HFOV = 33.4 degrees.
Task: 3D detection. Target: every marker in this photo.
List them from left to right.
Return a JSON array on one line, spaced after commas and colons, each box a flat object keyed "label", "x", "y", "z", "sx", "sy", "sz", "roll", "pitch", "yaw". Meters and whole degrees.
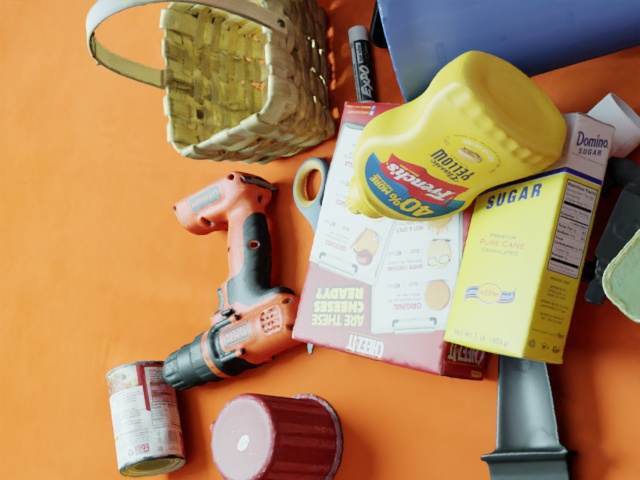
[{"label": "marker", "x": 0.042, "y": -0.143, "z": 0.994, "sx": 0.020, "sy": 0.020, "sz": 0.121, "roll": -21, "pitch": 65, "yaw": 37}]

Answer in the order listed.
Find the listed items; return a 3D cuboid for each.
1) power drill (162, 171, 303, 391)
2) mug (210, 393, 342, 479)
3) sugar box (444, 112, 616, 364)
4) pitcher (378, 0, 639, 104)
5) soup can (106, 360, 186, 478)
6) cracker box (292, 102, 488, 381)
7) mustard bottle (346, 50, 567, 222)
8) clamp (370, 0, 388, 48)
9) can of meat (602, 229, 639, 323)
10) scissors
[{"label": "power drill", "x": -0.094, "y": 0.041, "z": 1.044, "sx": 0.185, "sy": 0.057, "sz": 0.187, "roll": -25, "pitch": 65, "yaw": 31}, {"label": "mug", "x": -0.050, "y": 0.177, "z": 0.948, "sx": 0.117, "sy": 0.081, "sz": 0.093, "roll": 11, "pitch": 86, "yaw": 43}, {"label": "sugar box", "x": 0.150, "y": -0.003, "z": 0.777, "sx": 0.093, "sy": 0.048, "sz": 0.176, "roll": 5, "pitch": 83, "yaw": 59}, {"label": "pitcher", "x": 0.161, "y": -0.190, "z": 0.765, "sx": 0.243, "sy": 0.149, "sz": 0.145, "roll": -12, "pitch": 91, "yaw": 13}, {"label": "soup can", "x": -0.174, "y": 0.180, "z": 1.071, "sx": 0.069, "sy": 0.068, "sz": 0.102, "roll": -30, "pitch": 61, "yaw": 33}, {"label": "cracker box", "x": 0.077, "y": -0.003, "z": 0.890, "sx": 0.164, "sy": 0.072, "sz": 0.214, "roll": 9, "pitch": 86, "yaw": 44}, {"label": "mustard bottle", "x": 0.080, "y": -0.060, "z": 0.780, "sx": 0.192, "sy": 0.096, "sz": 0.058, "roll": -30, "pitch": 33, "yaw": 50}, {"label": "clamp", "x": 0.082, "y": -0.270, "z": 0.962, "sx": 0.120, "sy": 0.039, "sz": 0.171, "roll": -19, "pitch": 66, "yaw": 56}, {"label": "can of meat", "x": 0.249, "y": 0.016, "z": 0.717, "sx": 0.102, "sy": 0.083, "sz": 0.057, "roll": -54, "pitch": 50, "yaw": 17}, {"label": "scissors", "x": -0.006, "y": 0.001, "z": 0.988, "sx": 0.096, "sy": 0.016, "sz": 0.202, "roll": 11, "pitch": 79, "yaw": 48}]
